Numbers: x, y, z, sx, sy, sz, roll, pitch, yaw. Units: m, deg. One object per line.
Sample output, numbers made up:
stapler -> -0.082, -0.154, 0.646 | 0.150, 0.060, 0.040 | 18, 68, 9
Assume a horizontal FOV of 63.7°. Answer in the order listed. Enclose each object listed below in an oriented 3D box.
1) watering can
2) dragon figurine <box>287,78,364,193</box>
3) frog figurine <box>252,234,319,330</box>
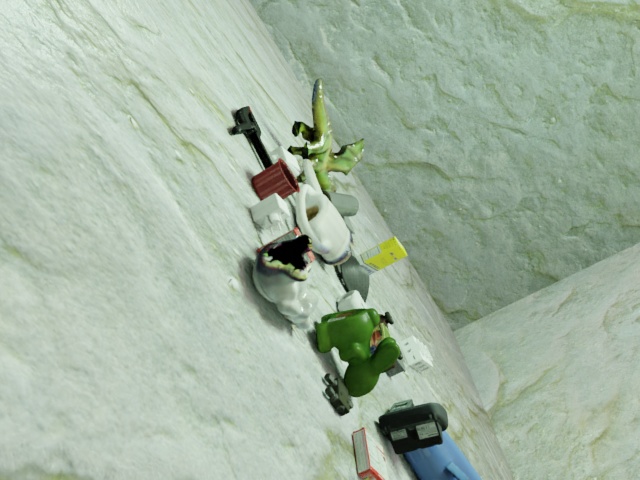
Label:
watering can -> 0.004, -0.071, 1.416 | 0.220, 0.103, 0.356 | 54, 22, -30
dragon figurine -> 0.034, -0.300, 1.646 | 0.243, 0.402, 0.124 | 0, 34, -32
frog figurine -> -0.062, 0.086, 0.931 | 0.140, 0.123, 0.156 | -118, -153, -49
